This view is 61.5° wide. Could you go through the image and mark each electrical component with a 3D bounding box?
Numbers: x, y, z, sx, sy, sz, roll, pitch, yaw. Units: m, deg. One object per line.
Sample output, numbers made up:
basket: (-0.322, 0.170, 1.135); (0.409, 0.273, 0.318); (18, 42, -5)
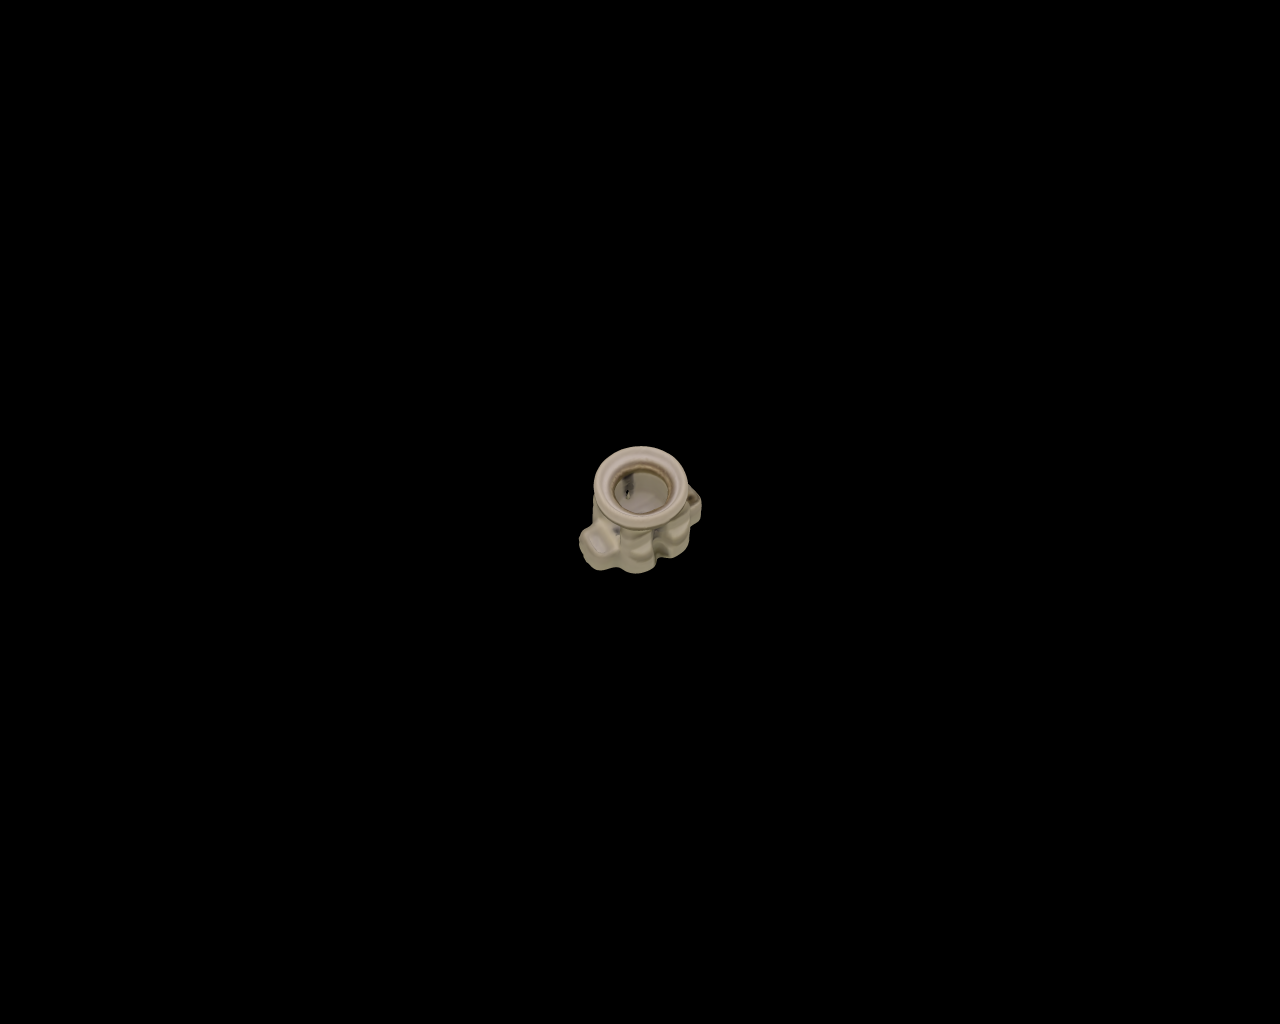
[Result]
electrical component: (0.001, -0.003, 0.650); (0.078, 0.058, 0.056); (-26, -30, -16)
